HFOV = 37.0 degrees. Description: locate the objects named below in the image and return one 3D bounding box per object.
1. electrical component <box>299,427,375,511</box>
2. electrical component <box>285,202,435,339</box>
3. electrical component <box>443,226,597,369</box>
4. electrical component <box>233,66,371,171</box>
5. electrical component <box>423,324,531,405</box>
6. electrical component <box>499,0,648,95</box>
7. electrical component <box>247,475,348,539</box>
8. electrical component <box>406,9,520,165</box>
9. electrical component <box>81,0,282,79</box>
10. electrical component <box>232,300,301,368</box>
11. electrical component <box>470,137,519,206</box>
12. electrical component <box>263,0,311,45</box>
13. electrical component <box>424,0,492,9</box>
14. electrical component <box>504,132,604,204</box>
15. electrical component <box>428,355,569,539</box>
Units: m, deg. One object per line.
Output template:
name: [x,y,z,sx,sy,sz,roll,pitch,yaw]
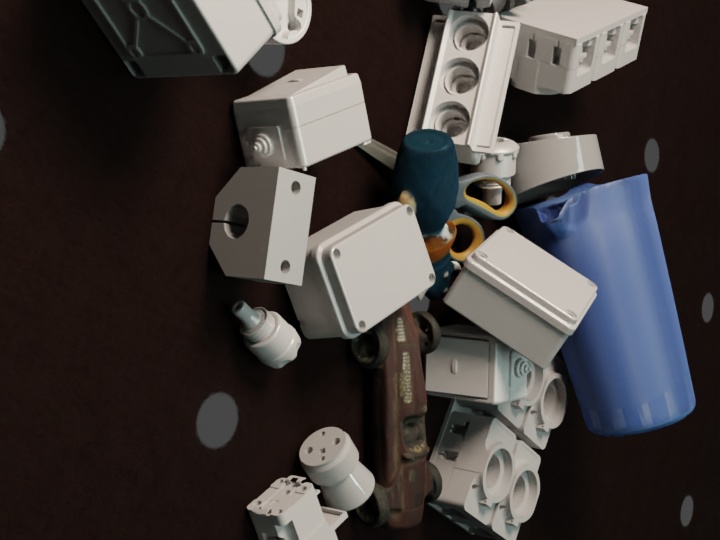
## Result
electrical component: [-0.019,0.159,0.862,0.045,0.045,0.055,-52,129,-34]
electrical component: [0.000,0.000,0.852,0.113,0.057,0.078,-32,108,-44]
electrical component: [0.143,0.022,0.949,0.056,0.109,0.109,-61,169,25]
electrical component: [-0.047,-0.111,0.791,0.096,0.062,0.061,-29,114,-45]
electrical component: [0.107,0.085,0.965,0.061,0.096,0.061,-3,95,-50]
electrical component: [0.204,-0.223,1.051,0.150,0.089,0.061,-31,136,-44]
electrical component: [-0.053,0.197,0.827,0.081,0.042,0.063,-37,117,-43]
electrical component: [0.093,-0.159,0.951,0.063,0.079,0.121,41,60,-69]
electrical component: [-0.120,-0.177,0.662,0.056,0.109,0.108,-54,131,-29]
electrical component: [-0.072,0.044,0.796,0.061,0.035,0.035,49,58,-38]
electrical component: [0.125,-0.092,1.014,0.048,0.048,0.062,-24,120,-47]
electrical component: [-0.070,-0.187,0.768,0.055,0.047,0.055,-6,98,-50]
electrical component: [0.090,-0.258,0.925,0.078,0.057,0.058,-71,172,-47]
electrical component: [0.187,-0.100,1.048,0.099,0.099,0.064,-11,95,-49]
electrical component: [0.136,0.155,1.034,0.105,0.060,0.186,42,62,-43]
